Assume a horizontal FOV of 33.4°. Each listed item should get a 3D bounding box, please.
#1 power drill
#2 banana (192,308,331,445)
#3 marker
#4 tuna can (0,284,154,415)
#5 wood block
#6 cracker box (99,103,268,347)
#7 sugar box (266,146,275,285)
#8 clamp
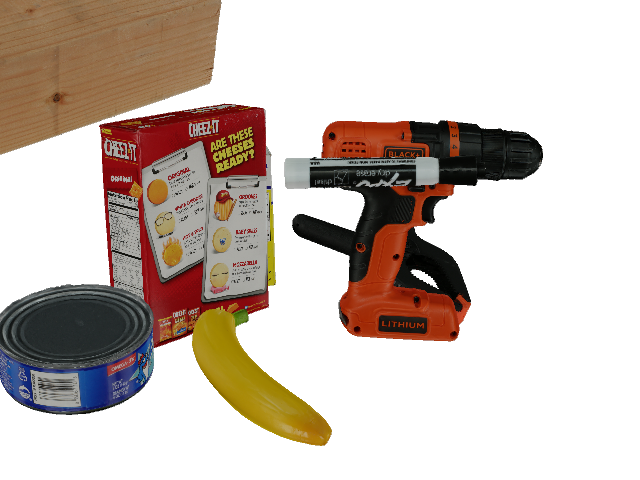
[{"bbox_3d":[0.089,-0.010,0.908,0.184,0.188,0.057,3,16,-1],"label":"power drill"},{"bbox_3d":[-0.058,0.100,0.845,0.069,0.037,0.198,-7,29,-22],"label":"banana"},{"bbox_3d":[0.039,-0.042,0.646,0.121,0.020,0.020,-1,0,3],"label":"marker"},{"bbox_3d":[-0.135,0.059,0.590,0.086,0.034,0.086,2,27,-1],"label":"tuna can"},{"bbox_3d":[-0.190,-0.155,0.851,0.205,0.091,0.090,-26,54,-37],"label":"wood block"},{"bbox_3d":[-0.131,-0.019,1.061,0.072,0.214,0.163,13,21,41],"label":"cracker box"},{"bbox_3d":[-0.086,-0.038,1.327,0.048,0.176,0.093,-9,24,-11],"label":"sugar box"},{"bbox_3d":[0.079,0.017,1.177,0.164,0.036,0.210,-16,50,-33],"label":"clamp"}]
